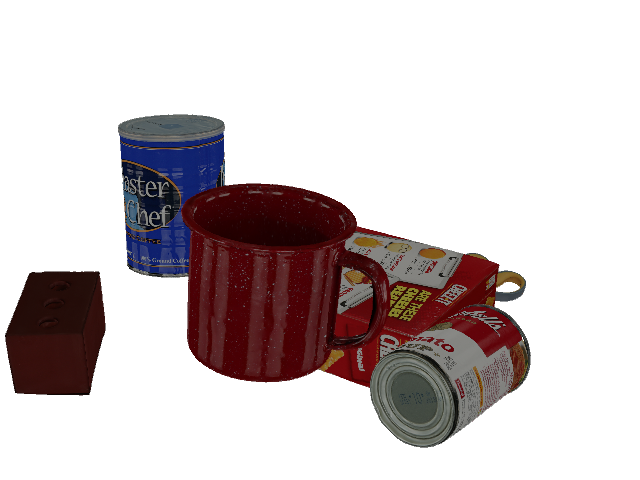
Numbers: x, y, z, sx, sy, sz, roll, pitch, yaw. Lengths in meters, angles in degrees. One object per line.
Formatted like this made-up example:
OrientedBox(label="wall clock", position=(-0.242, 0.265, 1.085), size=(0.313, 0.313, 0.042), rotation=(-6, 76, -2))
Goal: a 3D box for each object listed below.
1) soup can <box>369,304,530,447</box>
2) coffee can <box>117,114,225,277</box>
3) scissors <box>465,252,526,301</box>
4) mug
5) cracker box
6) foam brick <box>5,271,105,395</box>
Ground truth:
OrientedBox(label="soup can", position=(0.088, 0.090, 0.718), size=(0.069, 0.068, 0.102), rotation=(0, 14, 39))
OrientedBox(label="coffee can", position=(-0.144, -0.046, 1.051), size=(0.103, 0.140, 0.103), rotation=(0, 17, 0))
OrientedBox(label="scissors", position=(0.165, 0.054, 1.291), size=(0.201, 0.016, 0.096), rotation=(-8, 39, -36))
OrientedBox(label="mug", position=(-0.019, 0.025, 0.574), size=(0.117, 0.081, 0.093), rotation=(12, 24, 15))
OrientedBox(label="cracker box", position=(0.029, 0.054, 0.965), size=(0.214, 0.072, 0.163), rotation=(16, 29, 30))
OrientedBox(label="foam brick", position=(-0.183, 0.064, 0.743), size=(0.053, 0.051, 0.078), rotation=(0, 32, -2))
